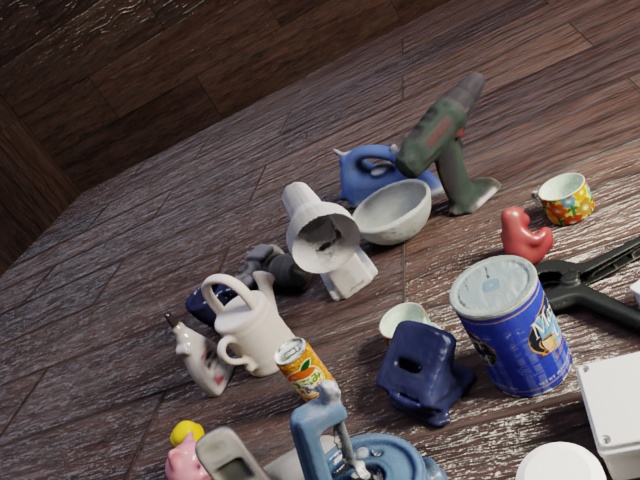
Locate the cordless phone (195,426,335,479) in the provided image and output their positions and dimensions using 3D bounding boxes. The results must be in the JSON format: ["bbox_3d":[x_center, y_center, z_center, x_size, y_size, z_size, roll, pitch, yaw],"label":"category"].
[{"bbox_3d":[-0.042,0.265,0.649,0.147,0.185,0.094,-33,26,-1],"label":"cordless phone"}]

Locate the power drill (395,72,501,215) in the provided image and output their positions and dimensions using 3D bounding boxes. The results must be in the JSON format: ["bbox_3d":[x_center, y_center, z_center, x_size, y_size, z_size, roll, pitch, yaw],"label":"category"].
[{"bbox_3d":[0.250,-0.163,1.052,0.230,0.209,0.075,-40,27,-16],"label":"power drill"}]

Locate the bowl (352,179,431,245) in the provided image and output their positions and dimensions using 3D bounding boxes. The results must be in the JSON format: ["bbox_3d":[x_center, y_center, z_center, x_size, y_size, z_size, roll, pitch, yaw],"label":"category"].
[{"bbox_3d":[0.147,-0.041,1.108,0.167,0.075,0.167,-25,26,14],"label":"bowl"}]

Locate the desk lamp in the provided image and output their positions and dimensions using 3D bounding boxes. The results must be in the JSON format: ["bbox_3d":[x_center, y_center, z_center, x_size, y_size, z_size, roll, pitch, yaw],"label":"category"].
[{"bbox_3d":[0.009,0.004,1.020,0.118,0.214,0.203,-32,26,0],"label":"desk lamp"}]

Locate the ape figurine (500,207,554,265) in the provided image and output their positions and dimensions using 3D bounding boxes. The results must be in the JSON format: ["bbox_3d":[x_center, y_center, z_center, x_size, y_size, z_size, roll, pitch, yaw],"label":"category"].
[{"bbox_3d":[0.302,-0.011,0.862,0.076,0.092,0.077,-39,27,-13],"label":"ape figurine"}]

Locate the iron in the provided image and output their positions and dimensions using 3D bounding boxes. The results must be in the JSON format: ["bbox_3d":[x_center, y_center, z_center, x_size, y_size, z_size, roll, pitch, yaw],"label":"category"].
[{"bbox_3d":[0.139,-0.152,1.234,0.257,0.142,0.119,-2,39,47],"label":"iron"}]

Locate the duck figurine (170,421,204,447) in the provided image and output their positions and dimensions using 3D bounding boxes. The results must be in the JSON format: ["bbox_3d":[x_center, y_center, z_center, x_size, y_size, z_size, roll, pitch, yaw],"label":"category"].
[{"bbox_3d":[-0.180,0.305,0.847,0.104,0.086,0.078,-7,35,41],"label":"duck figurine"}]

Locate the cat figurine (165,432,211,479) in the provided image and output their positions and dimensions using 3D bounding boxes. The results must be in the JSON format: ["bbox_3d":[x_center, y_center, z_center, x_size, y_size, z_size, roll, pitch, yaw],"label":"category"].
[{"bbox_3d":[-0.181,0.329,0.768,0.067,0.118,0.128,-9,34,39],"label":"cat figurine"}]

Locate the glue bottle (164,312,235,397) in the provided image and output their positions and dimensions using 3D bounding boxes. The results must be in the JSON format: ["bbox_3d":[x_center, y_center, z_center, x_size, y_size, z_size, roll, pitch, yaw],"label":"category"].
[{"bbox_3d":[-0.215,0.189,0.990,0.037,0.173,0.078,-17,30,28],"label":"glue bottle"}]

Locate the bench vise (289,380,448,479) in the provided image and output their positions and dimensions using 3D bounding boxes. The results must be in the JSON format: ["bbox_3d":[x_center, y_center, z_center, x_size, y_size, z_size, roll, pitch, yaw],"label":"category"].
[{"bbox_3d":[0.016,0.254,0.564,0.208,0.220,0.121,-44,28,-23],"label":"bench vise"}]

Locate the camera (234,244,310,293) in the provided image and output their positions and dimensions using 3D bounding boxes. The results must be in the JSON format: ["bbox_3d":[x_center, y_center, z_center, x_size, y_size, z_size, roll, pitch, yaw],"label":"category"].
[{"bbox_3d":[-0.099,0.068,1.158,0.136,0.101,0.143,0,40,48],"label":"camera"}]

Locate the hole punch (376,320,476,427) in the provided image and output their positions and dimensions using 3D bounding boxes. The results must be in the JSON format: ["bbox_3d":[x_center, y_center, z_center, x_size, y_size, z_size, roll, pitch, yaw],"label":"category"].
[{"bbox_3d":[0.129,0.169,0.737,0.101,0.091,0.108,-45,28,-24],"label":"hole punch"}]

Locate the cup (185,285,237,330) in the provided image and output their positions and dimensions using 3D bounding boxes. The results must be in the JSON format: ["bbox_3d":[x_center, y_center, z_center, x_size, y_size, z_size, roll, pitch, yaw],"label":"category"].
[{"bbox_3d":[-0.199,0.137,1.155,0.117,0.095,0.092,-18,29,28],"label":"cup"}]

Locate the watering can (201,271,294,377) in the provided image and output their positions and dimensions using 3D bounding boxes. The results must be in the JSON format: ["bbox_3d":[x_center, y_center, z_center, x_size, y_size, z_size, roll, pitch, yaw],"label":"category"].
[{"bbox_3d":[-0.127,0.127,0.976,0.100,0.194,0.173,-23,27,18],"label":"watering can"}]
